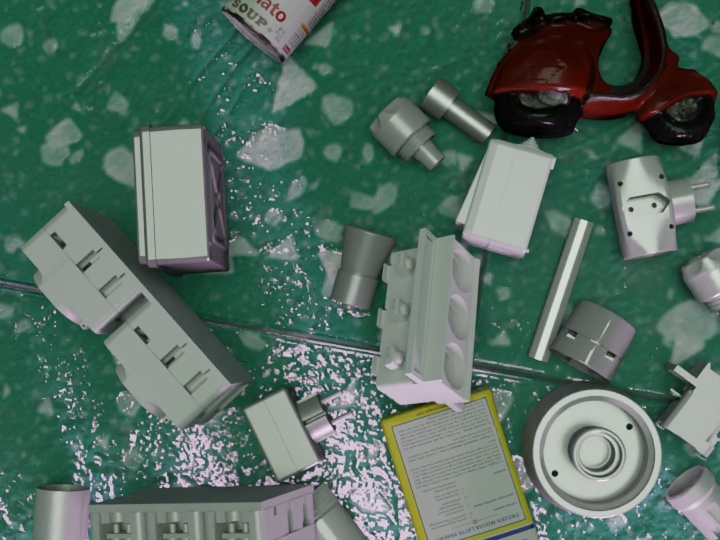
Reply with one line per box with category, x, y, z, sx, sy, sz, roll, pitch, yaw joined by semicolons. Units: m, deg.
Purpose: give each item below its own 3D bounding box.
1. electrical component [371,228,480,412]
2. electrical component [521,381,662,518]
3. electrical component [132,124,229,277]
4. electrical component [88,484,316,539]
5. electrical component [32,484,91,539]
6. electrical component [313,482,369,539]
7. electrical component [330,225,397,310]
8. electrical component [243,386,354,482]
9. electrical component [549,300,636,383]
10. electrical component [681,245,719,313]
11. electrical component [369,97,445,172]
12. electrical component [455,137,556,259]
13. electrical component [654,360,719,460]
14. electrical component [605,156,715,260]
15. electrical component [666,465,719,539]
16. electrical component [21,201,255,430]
electrical component;0.052;0.041;0.838;0.063;0.079;0.121;-11;57;32
electrical component;0.183;0.142;0.843;0.108;0.060;0.108;0;86;4
electrical component;-0.140;-0.053;0.856;0.056;0.108;0.108;-4;85;1
electrical component;-0.119;0.203;0.824;0.150;0.089;0.061;-6;86;22
electrical component;-0.245;0.218;0.876;0.043;0.043;0.081;3;86;4
electrical component;-0.027;0.207;0.861;0.043;0.043;0.081;-38;84;1
electrical component;0.000;0.000;0.877;0.044;0.044;0.065;16;92;5
electrical component;-0.044;0.123;0.867;0.077;0.047;0.065;-27;84;1
electrical component;0.186;0.056;0.853;0.055;0.055;0.047;30;85;6
electrical component;0.287;0.015;0.854;0.043;0.043;0.062;-31;85;1
electrical component;0.042;-0.108;0.880;0.043;0.043;0.062;-44;86;0
electrical component;0.116;-0.063;0.862;0.061;0.061;0.096;17;87;5
electrical component;0.271;0.110;0.848;0.081;0.042;0.063;37;91;6
electrical component;0.243;-0.052;0.861;0.079;0.043;0.077;-10;85;3
electrical component;0.271;0.183;0.845;0.040;0.040;0.046;-42;90;0
electrical component;-0.176;0.040;0.853;0.060;0.105;0.186;-43;84;0
